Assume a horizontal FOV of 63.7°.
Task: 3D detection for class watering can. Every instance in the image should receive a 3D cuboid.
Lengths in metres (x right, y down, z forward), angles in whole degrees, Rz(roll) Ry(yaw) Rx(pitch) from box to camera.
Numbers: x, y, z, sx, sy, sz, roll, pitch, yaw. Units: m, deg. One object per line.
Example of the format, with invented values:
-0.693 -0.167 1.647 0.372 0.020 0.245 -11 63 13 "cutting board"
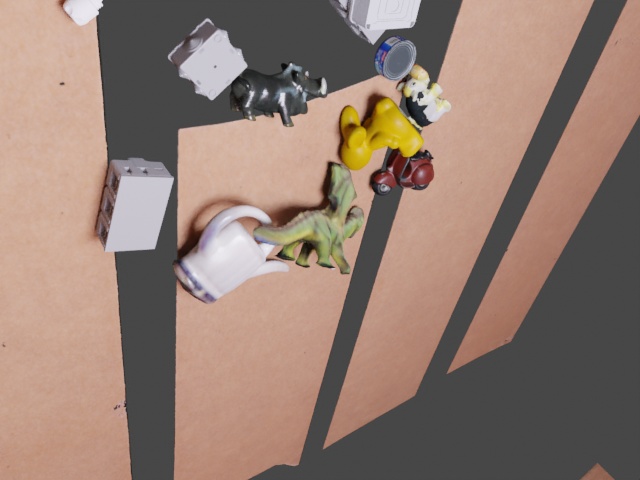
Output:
-0.177 0.052 1.098 0.225 0.105 0.341 -39 152 -9 "watering can"

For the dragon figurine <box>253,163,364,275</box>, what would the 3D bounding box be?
0.003 -0.058 1.146 0.405 0.122 0.245 34 69 -60 "dragon figurine"
